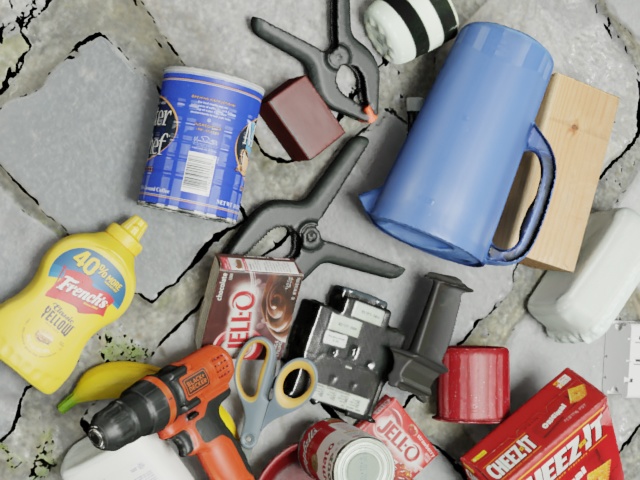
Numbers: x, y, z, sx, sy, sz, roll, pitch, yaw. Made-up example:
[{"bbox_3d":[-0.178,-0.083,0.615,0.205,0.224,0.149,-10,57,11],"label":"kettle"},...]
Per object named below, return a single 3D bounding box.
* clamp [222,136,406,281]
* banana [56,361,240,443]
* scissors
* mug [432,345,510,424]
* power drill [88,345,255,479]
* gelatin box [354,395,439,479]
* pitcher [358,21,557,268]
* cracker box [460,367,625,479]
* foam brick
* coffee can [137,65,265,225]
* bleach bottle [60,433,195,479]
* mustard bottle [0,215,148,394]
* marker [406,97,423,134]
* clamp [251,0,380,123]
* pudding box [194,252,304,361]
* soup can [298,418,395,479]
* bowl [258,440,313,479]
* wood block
[{"bbox_3d":[-0.008,0.001,1.151,0.209,0.036,0.164,-28,103,-19],"label":"clamp"},{"bbox_3d":[-0.165,0.165,1.100,0.197,0.037,0.070,18,111,-18],"label":"banana"},{"bbox_3d":[-0.053,0.199,1.105,0.096,0.016,0.202,4,97,2],"label":"scissors"},{"bbox_3d":[0.179,0.161,1.208,0.117,0.093,0.081,4,85,-52],"label":"mug"},{"bbox_3d":[-0.124,0.212,1.026,0.184,0.057,0.187,-28,98,-50],"label":"power drill"},{"bbox_3d":[0.078,0.230,1.195,0.073,0.030,0.089,-40,105,-15],"label":"gelatin box"},{"bbox_3d":[0.164,-0.097,1.125,0.149,0.145,0.243,28,83,-35],"label":"pitcher"},{"bbox_3d":[0.260,0.273,1.201,0.164,0.072,0.213,-37,132,-16],"label":"cracker box"},{"bbox_3d":[-0.022,-0.129,1.132,0.051,0.053,0.078,-40,106,-15],"label":"foam brick"},{"bbox_3d":[-0.119,-0.094,1.069,0.102,0.103,0.140,12,88,-21],"label":"coffee can"},{"bbox_3d":[-0.153,0.299,1.090,0.102,0.068,0.251,-27,109,10],"label":"bleach bottle"},{"bbox_3d":[-0.239,0.051,1.053,0.096,0.058,0.191,44,77,-17],"label":"mustard bottle"},{"bbox_3d":[0.107,-0.099,1.200,0.020,0.020,0.121,-1,93,-21],"label":"marker"},{"bbox_3d":[0.019,-0.207,1.150,0.120,0.039,0.171,-42,111,-2],"label":"clamp"},{"bbox_3d":[-0.075,0.071,1.104,0.089,0.039,0.114,4,117,-21],"label":"pudding box"},{"bbox_3d":[0.026,0.222,1.077,0.068,0.102,0.068,-1,92,-20],"label":"soup can"},{"bbox_3d":[-0.009,0.287,1.151,0.161,0.055,0.162,-1,92,-21],"label":"bowl"},{"bbox_3d":[0.258,-0.075,1.221,0.090,0.090,0.206,18,86,-20],"label":"wood block"}]
